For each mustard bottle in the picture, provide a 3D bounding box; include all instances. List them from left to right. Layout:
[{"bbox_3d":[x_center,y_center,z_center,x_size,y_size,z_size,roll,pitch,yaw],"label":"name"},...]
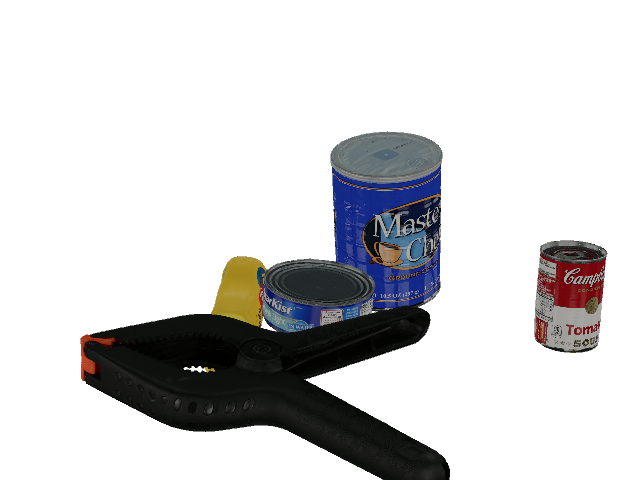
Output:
[{"bbox_3d":[-0.088,0.073,1.176,0.058,0.096,0.191,2,28,3],"label":"mustard bottle"}]

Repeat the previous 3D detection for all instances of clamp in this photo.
[{"bbox_3d":[-0.028,0.072,0.607,0.210,0.036,0.164,9,25,5],"label":"clamp"}]

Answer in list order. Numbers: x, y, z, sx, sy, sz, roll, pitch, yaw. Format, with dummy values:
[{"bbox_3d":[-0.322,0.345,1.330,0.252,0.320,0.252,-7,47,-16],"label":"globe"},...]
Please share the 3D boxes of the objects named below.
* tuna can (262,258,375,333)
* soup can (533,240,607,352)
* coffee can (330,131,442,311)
[{"bbox_3d":[-0.002,0.045,0.820,0.086,0.034,0.086,4,21,-2],"label":"tuna can"},{"bbox_3d":[0.260,0.058,1.115,0.068,0.102,0.068,0,17,0],"label":"soup can"},{"bbox_3d":[0.063,-0.019,1.007,0.103,0.140,0.103,-2,28,1],"label":"coffee can"}]
